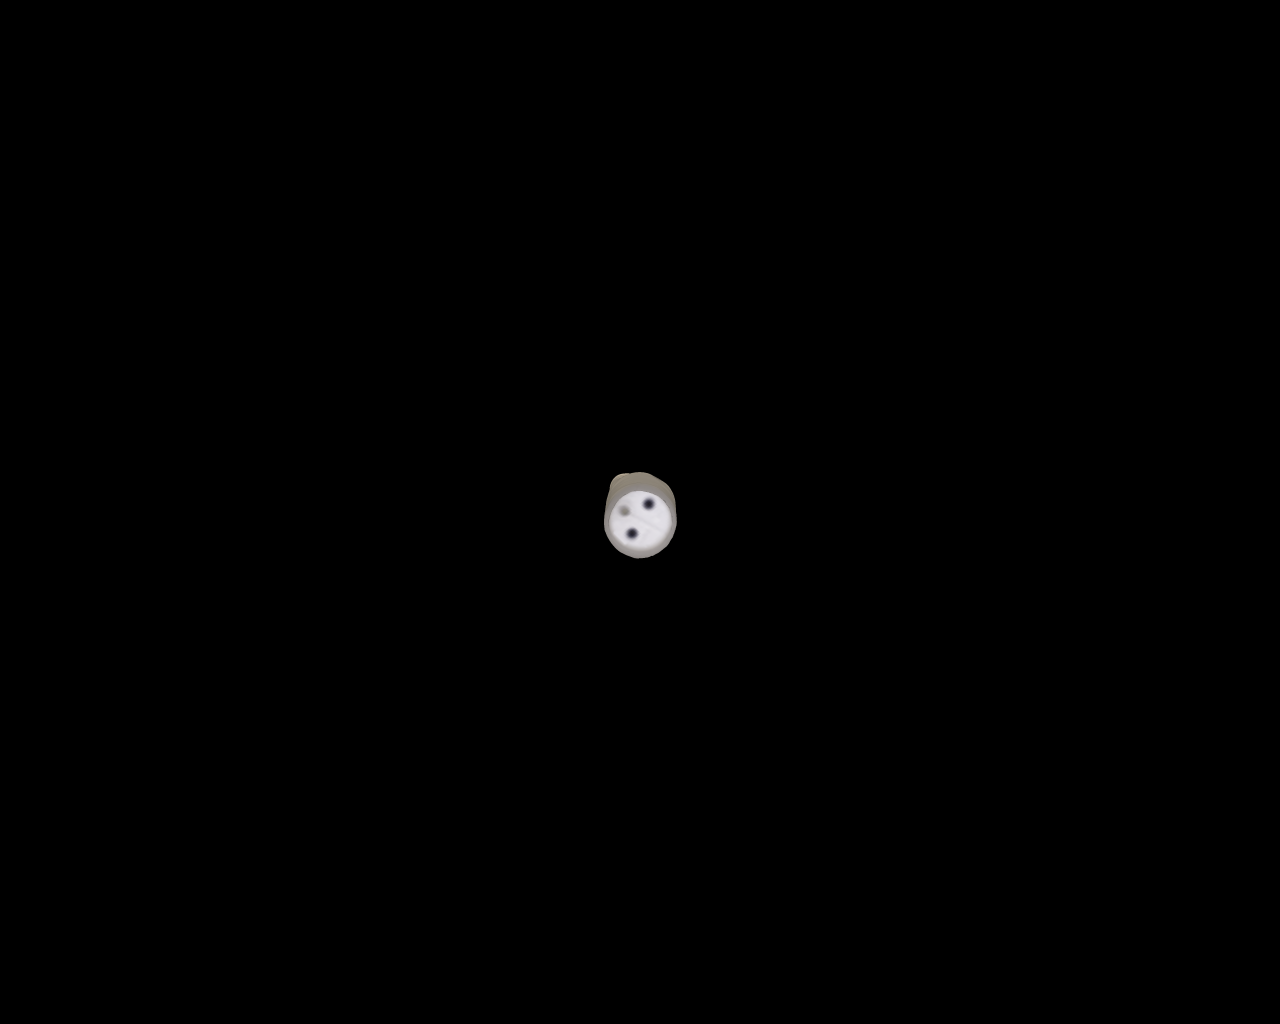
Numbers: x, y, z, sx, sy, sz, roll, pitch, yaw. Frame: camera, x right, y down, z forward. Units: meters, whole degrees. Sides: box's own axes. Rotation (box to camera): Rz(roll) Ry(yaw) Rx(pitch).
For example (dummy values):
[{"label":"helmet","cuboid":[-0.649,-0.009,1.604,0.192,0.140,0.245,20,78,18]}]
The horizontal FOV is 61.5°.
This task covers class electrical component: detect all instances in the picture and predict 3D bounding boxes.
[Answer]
[{"label":"electrical component","cuboid":[0.001,-0.003,0.650,0.043,0.043,0.081,0,14,0]}]
